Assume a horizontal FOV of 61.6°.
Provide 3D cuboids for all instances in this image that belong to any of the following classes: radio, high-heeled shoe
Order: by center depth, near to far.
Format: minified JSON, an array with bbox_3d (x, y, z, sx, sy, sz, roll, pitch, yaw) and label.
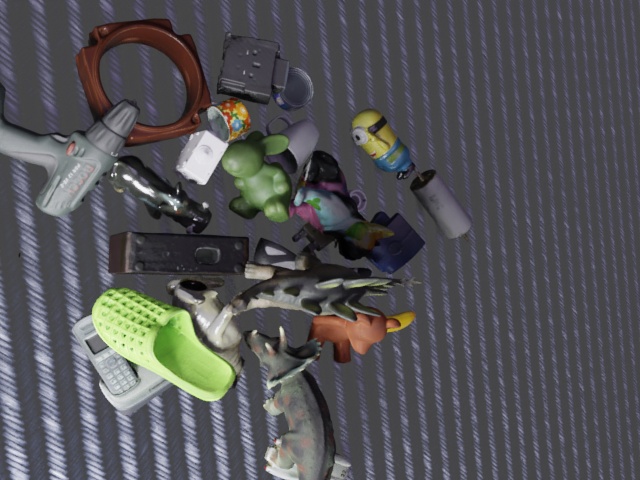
[{"bbox_3d":[-0.245,0.028,0.952,0.229,0.131,0.073,2,86,-31],"label":"radio"},{"bbox_3d":[-0.014,0.043,1.112,0.249,0.086,0.145,-14,99,-23],"label":"high-heeled shoe"}]

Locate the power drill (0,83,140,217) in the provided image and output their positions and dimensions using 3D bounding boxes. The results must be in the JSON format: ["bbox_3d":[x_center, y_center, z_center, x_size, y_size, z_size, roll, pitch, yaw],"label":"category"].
[{"bbox_3d":[-0.426,-0.167,0.851,0.207,0.086,0.232,27,103,-25],"label":"power drill"}]

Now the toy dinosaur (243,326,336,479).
[{"bbox_3d":[-0.029,0.346,1.004,0.131,0.192,0.405,-12,64,-19],"label":"toy dinosaur"}]

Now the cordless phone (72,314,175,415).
[{"bbox_3d":[-0.329,0.193,0.938,0.146,0.089,0.184,-33,86,-27],"label":"cordless phone"}]

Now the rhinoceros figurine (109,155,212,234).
[{"bbox_3d":[-0.278,-0.082,0.949,0.190,0.112,0.073,37,69,-16],"label":"rhinoceros figurine"}]

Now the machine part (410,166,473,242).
[{"bbox_3d":[0.295,-0.085,1.304,0.243,0.079,0.079,49,67,-21],"label":"machine part"}]

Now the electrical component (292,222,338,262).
[{"bbox_3d":[-0.002,-0.005,1.150,0.078,0.045,0.102,43,63,8],"label":"electrical component"}]

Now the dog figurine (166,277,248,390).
[{"bbox_3d":[-0.216,0.176,0.998,0.121,0.172,0.190,-24,133,-66],"label":"dog figurine"}]

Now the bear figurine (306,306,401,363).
[{"bbox_3d":[0.064,0.196,1.093,0.120,0.196,0.132,13,83,-33],"label":"bear figurine"}]

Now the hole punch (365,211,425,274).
[{"bbox_3d":[0.160,0.006,1.219,0.142,0.092,0.116,45,72,-26],"label":"hole punch"}]

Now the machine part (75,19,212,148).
[{"bbox_3d":[-0.308,-0.277,0.951,0.201,0.087,0.200,-20,98,-31],"label":"machine part"}]

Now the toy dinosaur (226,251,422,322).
[{"bbox_3d":[0.020,0.090,0.982,0.471,0.199,0.105,-8,105,-52],"label":"toy dinosaur"}]

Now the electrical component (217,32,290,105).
[{"bbox_3d":[-0.129,-0.333,1.054,0.134,0.058,0.114,8,86,-11],"label":"electrical component"}]

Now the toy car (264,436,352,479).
[{"bbox_3d":[-0.024,0.464,1.113,0.201,0.056,0.073,27,75,-27],"label":"toy car"}]

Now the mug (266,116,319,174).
[{"bbox_3d":[-0.059,-0.208,1.105,0.109,0.081,0.107,50,55,-13],"label":"mug"}]

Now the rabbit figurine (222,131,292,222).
[{"bbox_3d":[-0.113,-0.132,1.007,0.159,0.121,0.170,-66,152,-19],"label":"rabbit figurine"}]

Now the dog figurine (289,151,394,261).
[{"bbox_3d":[0.049,-0.064,1.108,0.219,0.108,0.191,26,63,-11],"label":"dog figurine"}]

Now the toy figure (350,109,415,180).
[{"bbox_3d":[0.143,-0.216,1.219,0.180,0.082,0.089,39,58,-19],"label":"toy figure"}]
